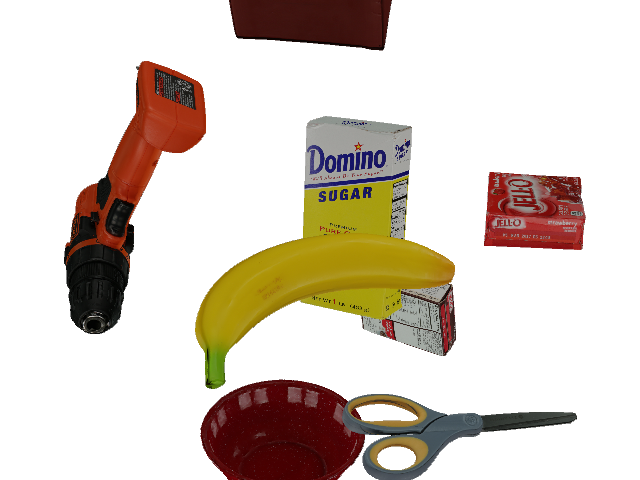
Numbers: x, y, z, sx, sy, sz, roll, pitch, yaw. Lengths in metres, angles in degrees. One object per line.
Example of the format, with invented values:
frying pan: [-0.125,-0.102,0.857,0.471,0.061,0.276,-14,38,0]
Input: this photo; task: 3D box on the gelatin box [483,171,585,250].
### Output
gelatin box: [0.165,-0.024,0.825,0.073,0.030,0.089,4,25,10]

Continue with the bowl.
bowl: [-0.037,0.208,1.059,0.162,0.055,0.162,1,30,-1]

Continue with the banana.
banana: [-0.005,0.030,0.671,0.197,0.070,0.037,-22,-15,-31]

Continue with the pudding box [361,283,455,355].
pudding box: [0.099,0.078,1.236,0.114,0.090,0.039,15,46,26]

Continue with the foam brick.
foam brick: [-0.003,-0.133,0.529,0.078,0.053,0.051,6,-26,8]

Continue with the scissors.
scissors: [0.117,0.167,0.885,0.201,0.016,0.096,7,39,1]

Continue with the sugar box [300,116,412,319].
sugar box: [0.031,-0.022,0.989,0.093,0.176,0.048,10,19,28]

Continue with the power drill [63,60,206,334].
power drill: [-0.156,-0.038,0.868,0.057,0.188,0.184,21,29,-24]
